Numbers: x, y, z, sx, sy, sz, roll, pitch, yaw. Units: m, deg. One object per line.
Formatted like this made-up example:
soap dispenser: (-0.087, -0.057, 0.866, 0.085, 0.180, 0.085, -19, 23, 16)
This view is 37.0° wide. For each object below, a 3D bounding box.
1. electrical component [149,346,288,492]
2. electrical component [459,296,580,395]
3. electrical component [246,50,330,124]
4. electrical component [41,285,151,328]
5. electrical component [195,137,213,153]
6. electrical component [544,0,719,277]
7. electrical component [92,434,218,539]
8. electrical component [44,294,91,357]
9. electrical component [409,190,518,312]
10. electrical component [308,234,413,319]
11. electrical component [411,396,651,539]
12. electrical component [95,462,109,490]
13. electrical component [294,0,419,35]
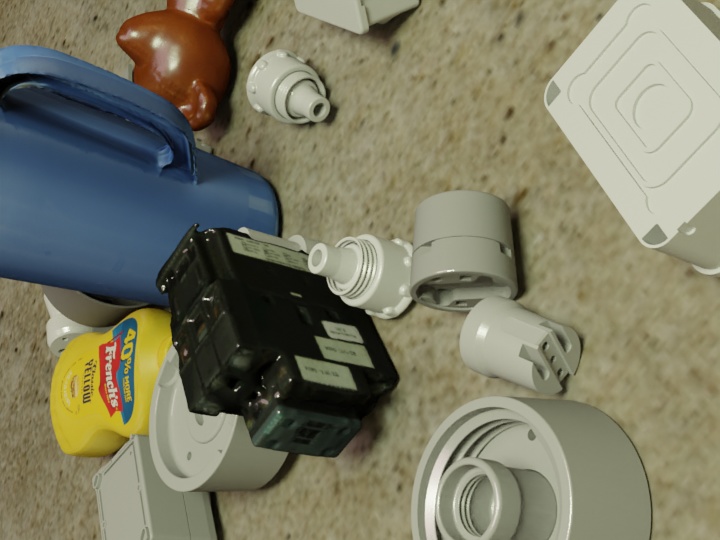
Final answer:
electrical component: (-0.082, 0.090, 0.688, 0.108, 0.060, 0.108, -22, 60, 46)
electrical component: (0.078, 0.037, 0.521, 0.046, 0.040, 0.040, 21, 94, 48)
electrical component: (-0.044, -0.119, 0.732, 0.062, 0.048, 0.048, 38, 108, 44)
electrical component: (-0.201, -0.004, 0.848, 0.064, 0.099, 0.099, -36, 50, 47)
electrical component: (-0.147, -0.073, 0.848, 0.081, 0.042, 0.063, -2, 72, 51)
electrical component: (0.141, -0.062, 0.461, 0.078, 0.057, 0.113, -51, 43, 28)
electrical component: (-0.139, 0.159, 0.735, 0.061, 0.061, 0.096, -46, 45, 32)
electrical component: (-0.250, 0.043, 0.934, 0.045, 0.045, 0.055, -44, 47, 34)
electrical component: (0.053, -0.010, 0.558, 0.055, 0.055, 0.047, -25, 55, 45)
electrical component: (0.000, 0.000, 0.615, 0.048, 0.062, 0.048, -23, 60, 47)
electrical component: (0.069, 0.108, 0.488, 0.108, 0.060, 0.108, -22, 61, 46)
electrical component: (-0.172, 0.155, 0.799, 0.046, 0.040, 0.040, -30, 54, 49)
electrical component: (-0.010, -0.206, 0.682, 0.100, 0.048, 0.099, 35, 145, 51)
